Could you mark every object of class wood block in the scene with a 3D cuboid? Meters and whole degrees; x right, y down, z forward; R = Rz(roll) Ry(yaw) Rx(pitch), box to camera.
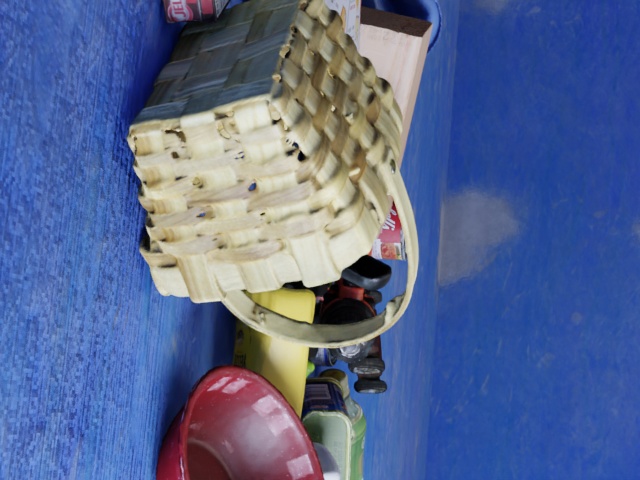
[{"bbox_3d":[0.043,-0.120,1.064,0.090,0.090,0.206,-60,163,-66],"label":"wood block"}]

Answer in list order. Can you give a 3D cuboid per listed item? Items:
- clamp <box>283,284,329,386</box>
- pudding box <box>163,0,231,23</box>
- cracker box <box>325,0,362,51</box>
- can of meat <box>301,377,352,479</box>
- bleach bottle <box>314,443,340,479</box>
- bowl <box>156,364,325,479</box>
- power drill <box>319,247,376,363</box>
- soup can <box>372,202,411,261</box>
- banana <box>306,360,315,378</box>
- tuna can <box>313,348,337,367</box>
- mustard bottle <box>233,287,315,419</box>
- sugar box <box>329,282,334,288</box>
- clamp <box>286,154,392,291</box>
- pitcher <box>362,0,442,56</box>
[{"bbox_3d":[-0.021,0.078,1.030,0.210,0.036,0.164,-69,160,-63],"label":"clamp"},{"bbox_3d":[-0.072,-0.200,0.677,0.113,0.039,0.090,-69,160,-53],"label":"pudding box"},{"bbox_3d":[-0.011,-0.201,0.909,0.164,0.072,0.214,-24,118,-77],"label":"cracker box"},{"bbox_3d":[0.001,0.200,1.072,0.084,0.057,0.102,-111,-158,-75],"label":"can of meat"},{"bbox_3d":[-0.026,0.321,0.990,0.102,0.068,0.251,-137,-130,-79],"label":"bleach bottle"},{"bbox_3d":[-0.060,0.169,0.716,0.162,0.055,0.162,42,34,-38],"label":"bowl"},{"bbox_3d":[0.032,0.009,0.969,0.184,0.057,0.188,-103,-159,-82],"label":"power drill"},{"bbox_3d":[0.047,-0.013,1.184,0.068,0.102,0.068,4,90,-79],"label":"soup can"},{"bbox_3d":[-0.047,0.196,0.900,0.070,0.037,0.198,152,-49,-75],"label":"banana"},{"bbox_3d":[0.002,0.095,1.164,0.086,0.034,0.086,4,90,-79],"label":"tuna can"},{"bbox_3d":[-0.044,0.133,0.843,0.096,0.058,0.191,169,-73,-68],"label":"mustard bottle"},{"bbox_3d":[0.038,0.029,1.305,0.093,0.048,0.176,-52,140,-71],"label":"sugar box"},{"bbox_3d":[-0.005,0.001,0.830,0.172,0.039,0.120,-42,-113,60],"label":"clamp"},{"bbox_3d":[0.070,-0.301,1.172,0.144,0.149,0.242,37,42,-28],"label":"pitcher"}]
